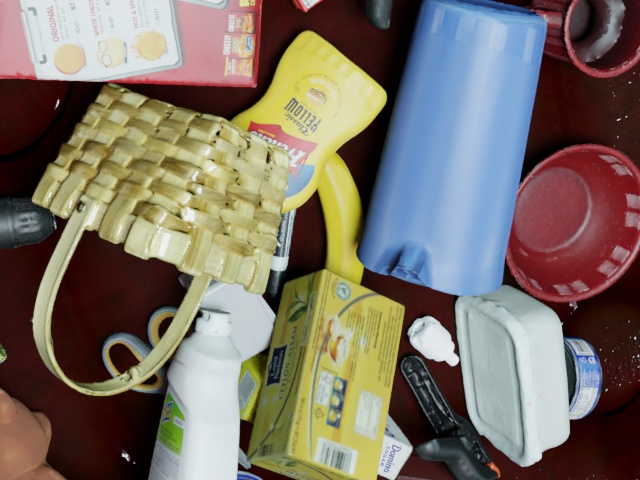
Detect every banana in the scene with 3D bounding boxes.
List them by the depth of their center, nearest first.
[{"bbox_3d":[0.010,0.006,0.994,0.069,0.037,0.198,3,107,-20],"label":"banana"}]

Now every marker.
[{"bbox_3d":[-0.035,-0.004,0.985,0.020,0.020,0.121,2,108,-20],"label":"marker"}]

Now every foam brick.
[{"bbox_3d":[0.097,0.257,1.103,0.078,0.051,0.053,11,104,-22],"label":"foam brick"}]

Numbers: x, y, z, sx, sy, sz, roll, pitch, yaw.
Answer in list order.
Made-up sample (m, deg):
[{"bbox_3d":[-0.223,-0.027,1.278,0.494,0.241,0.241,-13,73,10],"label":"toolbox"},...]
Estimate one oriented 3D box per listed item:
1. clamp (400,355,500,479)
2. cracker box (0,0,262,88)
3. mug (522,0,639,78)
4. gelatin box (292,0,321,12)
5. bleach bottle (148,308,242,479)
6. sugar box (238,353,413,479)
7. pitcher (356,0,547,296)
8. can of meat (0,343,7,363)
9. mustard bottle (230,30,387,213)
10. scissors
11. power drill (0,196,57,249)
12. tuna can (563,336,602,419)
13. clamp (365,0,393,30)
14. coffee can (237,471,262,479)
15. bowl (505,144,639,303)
[{"bbox_3d":[0.131,0.192,1.081,0.039,0.120,0.171,-21,140,21],"label":"clamp"},{"bbox_3d":[-0.153,-0.210,0.845,0.213,0.072,0.164,-1,107,-18],"label":"cracker box"},{"bbox_3d":[0.233,-0.201,0.973,0.117,0.082,0.093,-3,109,-19],"label":"mug"},{"bbox_3d":[-0.001,-0.250,0.906,0.089,0.030,0.073,-36,117,-2],"label":"gelatin box"},{"bbox_3d":[-0.104,0.185,0.904,0.068,0.103,0.251,8,92,-33],"label":"bleach bottle"},{"bbox_3d":[-0.004,0.162,1.013,0.176,0.093,0.048,24,100,-25],"label":"sugar box"},{"bbox_3d":[0.120,-0.085,0.931,0.144,0.149,0.243,3,109,-24],"label":"pitcher"},{"bbox_3d":[-0.328,0.088,0.896,0.084,0.057,0.102,-39,116,-5],"label":"can of meat"},{"bbox_3d":[-0.035,-0.081,0.931,0.096,0.058,0.191,39,94,-1],"label":"mustard bottle"},{"bbox_3d":[-0.113,0.136,1.008,0.201,0.016,0.096,37,94,-26],"label":"scissors"},{"bbox_3d":[-0.311,-0.071,0.846,0.184,0.057,0.188,-8,111,-16],"label":"power drill"},{"bbox_3d":[0.251,0.142,1.096,0.033,0.086,0.086,5,106,-23],"label":"tuna can"},{"bbox_3d":[0.056,-0.277,0.846,0.164,0.036,0.209,-47,133,4],"label":"clamp"},{"bbox_3d":[-0.072,0.298,1.009,0.102,0.140,0.103,-6,110,-17],"label":"coffee can"},{"bbox_3d":[0.241,-0.022,1.053,0.162,0.055,0.162,-6,110,-17],"label":"bowl"}]
